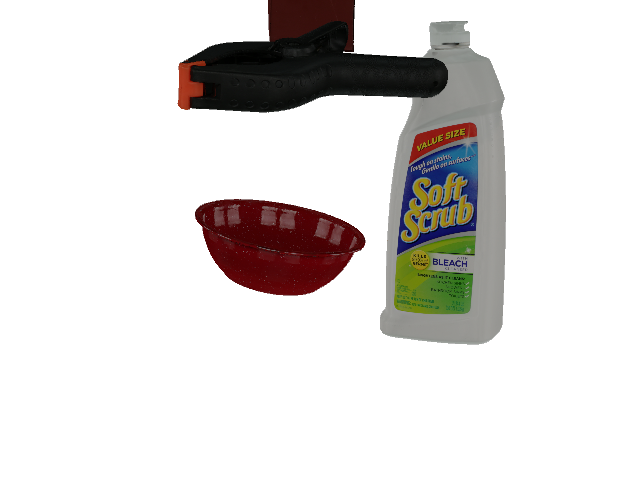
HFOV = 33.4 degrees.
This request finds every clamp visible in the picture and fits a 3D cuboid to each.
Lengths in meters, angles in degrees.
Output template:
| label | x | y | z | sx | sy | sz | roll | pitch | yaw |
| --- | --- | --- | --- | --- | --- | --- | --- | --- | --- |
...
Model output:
| label | x | y | z | sx | sy | sz | roll | pitch | yaw |
| --- | --- | --- | --- | --- | --- | --- | --- | --- | --- |
| clamp | -0.018 | -0.113 | 0.684 | 0.171 | 0.039 | 0.120 | -7 | 22 | -26 |

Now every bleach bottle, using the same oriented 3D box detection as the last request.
| label | x | y | z | sx | sy | sz | roll | pitch | yaw |
| --- | --- | --- | --- | --- | --- | --- | --- | --- | --- |
| bleach bottle | 0.096 | -0.047 | 0.852 | 0.103 | 0.251 | 0.068 | 4 | 15 | 24 |

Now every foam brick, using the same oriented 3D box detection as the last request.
| label | x | y | z | sx | sy | sz | roll | pitch | yaw |
| --- | --- | --- | --- | --- | --- | --- | --- | --- | --- |
| foam brick | -0.009 | -0.200 | 0.971 | 0.078 | 0.051 | 0.053 | 1 | 16 | -3 |

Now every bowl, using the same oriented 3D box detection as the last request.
| label | x | y | z | sx | sy | sz | roll | pitch | yaw |
| --- | --- | --- | --- | --- | --- | --- | --- | --- | --- |
| bowl | -0.042 | 0.010 | 1.002 | 0.162 | 0.055 | 0.162 | 10 | 17 | -3 |
